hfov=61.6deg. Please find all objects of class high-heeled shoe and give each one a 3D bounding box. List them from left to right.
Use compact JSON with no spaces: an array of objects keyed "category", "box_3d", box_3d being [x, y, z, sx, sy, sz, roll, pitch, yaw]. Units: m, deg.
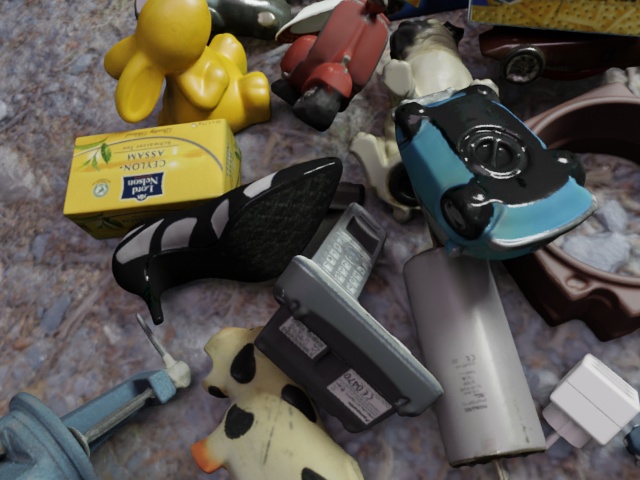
[{"category":"high-heeled shoe","box_3d":[-0.096,-0.020,0.516,0.249,0.086,0.145,-36,42,5]}]

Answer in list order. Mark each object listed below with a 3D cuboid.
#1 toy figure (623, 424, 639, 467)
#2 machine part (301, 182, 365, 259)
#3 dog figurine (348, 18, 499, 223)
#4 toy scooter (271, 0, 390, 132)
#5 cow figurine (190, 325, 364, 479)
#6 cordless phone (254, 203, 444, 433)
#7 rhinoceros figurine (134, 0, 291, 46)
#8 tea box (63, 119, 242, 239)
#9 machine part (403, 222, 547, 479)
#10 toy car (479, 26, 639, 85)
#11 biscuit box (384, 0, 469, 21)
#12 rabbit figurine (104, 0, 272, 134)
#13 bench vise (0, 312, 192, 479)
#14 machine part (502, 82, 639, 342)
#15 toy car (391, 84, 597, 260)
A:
[{"category":"toy figure","box_3d":[0.305,0.171,0.387,0.155,0.064,0.058,24,35,24]},{"category":"machine part","box_3d":[-0.001,-0.002,0.535,0.084,0.039,0.139,13,65,9]},{"category":"dog figurine","box_3d":[0.104,-0.130,0.562,0.121,0.172,0.191,22,31,-4]},{"category":"toy scooter","box_3d":[0.013,-0.186,0.546,0.075,0.184,0.135,28,104,-20]},{"category":"cow figurine","box_3d":[-0.035,0.150,0.441,0.127,0.085,0.195,-39,63,-4]},{"category":"cordless phone","box_3d":[0.042,0.050,0.453,0.146,0.088,0.184,43,34,-5]},{"category":"rhinoceros figurine","box_3d":[-0.130,-0.284,0.655,0.190,0.112,0.073,3,92,-3]},{"category":"tea box","box_3d":[-0.174,-0.063,0.575,0.170,0.068,0.098,-7,64,5]},{"category":"machine part","box_3d":[0.122,0.092,0.444,0.079,0.079,0.243,-10,63,4]},{"category":"toy car","box_3d":[0.255,-0.182,0.506,0.202,0.053,0.089,-2,48,10]},{"category":"biscuit box","box_3d":[0.117,-0.314,0.651,0.203,0.062,0.059,-8,65,6]},{"category":"rabbit figurine","box_3d":[-0.148,-0.192,0.576,0.162,0.173,0.122,-19,67,-5]},{"category":"bench vise","box_3d":[-0.213,0.171,0.430,0.240,0.224,0.128,-33,95,-43]},{"category":"machine part","box_3d":[0.260,-0.030,0.478,0.201,0.087,0.201,-25,62,-3]},{"category":"toy car","box_3d":[0.118,-0.041,0.420,0.109,0.102,0.162,-22,57,-19]}]
